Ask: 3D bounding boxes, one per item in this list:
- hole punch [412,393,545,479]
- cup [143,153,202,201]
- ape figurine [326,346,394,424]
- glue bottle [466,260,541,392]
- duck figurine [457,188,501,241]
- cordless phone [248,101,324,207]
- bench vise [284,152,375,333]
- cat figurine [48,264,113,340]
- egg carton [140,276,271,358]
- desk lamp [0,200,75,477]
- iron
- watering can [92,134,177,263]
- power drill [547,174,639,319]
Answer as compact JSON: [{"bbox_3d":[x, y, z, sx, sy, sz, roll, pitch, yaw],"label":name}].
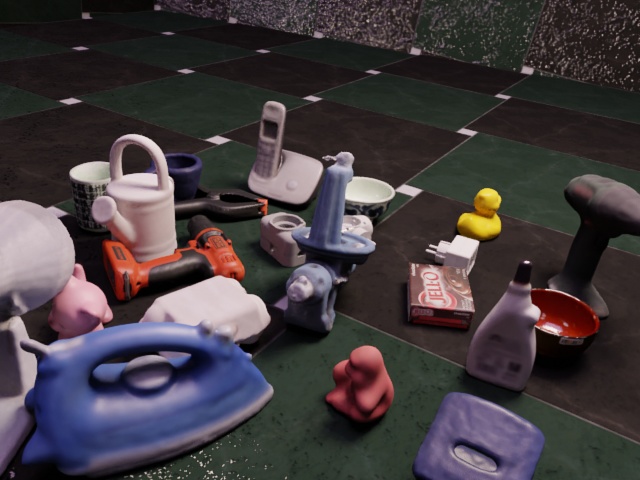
[{"bbox_3d":[0.151,0.217,0.550,0.108,0.091,0.101,19,32,24],"label":"hole punch"},{"bbox_3d":[-0.270,-0.098,1.046,0.091,0.095,0.118,25,35,32],"label":"cup"},{"bbox_3d":[0.048,0.157,0.641,0.076,0.092,0.077,3,29,-4],"label":"ape figurine"},{"bbox_3d":[0.229,0.100,0.689,0.078,0.173,0.037,17,31,20],"label":"glue bottle"},{"bbox_3d":[0.302,-0.053,1.065,0.105,0.086,0.077,-23,39,-40],"label":"duck figurine"},{"bbox_3d":[-0.063,-0.166,1.107,0.147,0.185,0.094,17,31,21],"label":"cordless phone"},{"bbox_3d":[0.019,0.004,0.780,0.121,0.220,0.207,4,29,-1],"label":"bench vise"},{"bbox_3d":[-0.293,0.079,0.699,0.067,0.118,0.127,-6,31,-18],"label":"cat figurine"},{"bbox_3d":[-0.144,0.105,0.726,0.151,0.069,0.107,-21,38,-39],"label":"egg carton"},{"bbox_3d":[-0.335,0.087,0.579,0.118,0.214,0.203,4,29,-1],"label":"desk lamp"},{"bbox_3d":[-0.169,0.137,0.591,0.259,0.141,0.118,-8,32,-23],"label":"iron"},{"bbox_3d":[-0.277,-0.064,0.880,0.101,0.194,0.172,2,29,-5],"label":"watering can"},{"bbox_3d":[0.412,0.007,0.849,0.075,0.208,0.229,5,29,0],"label":"power drill"}]
